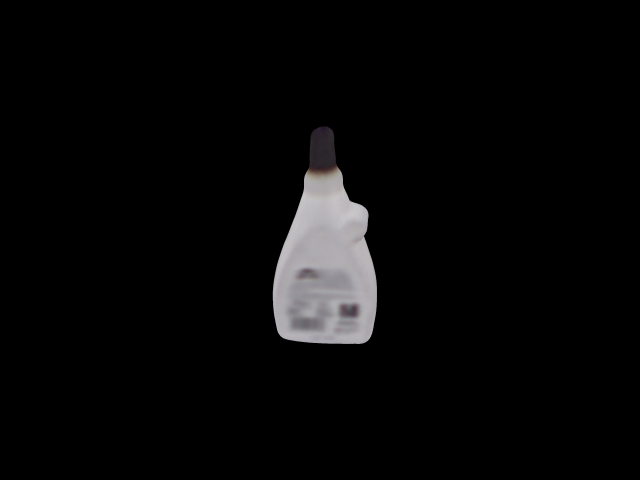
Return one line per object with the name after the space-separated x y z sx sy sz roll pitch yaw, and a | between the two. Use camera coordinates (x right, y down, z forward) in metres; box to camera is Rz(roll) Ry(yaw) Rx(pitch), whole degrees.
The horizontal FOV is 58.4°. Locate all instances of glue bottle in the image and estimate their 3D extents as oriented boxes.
0.004 0.001 0.400 0.078 0.173 0.037 3 37 4 | glue bottle
